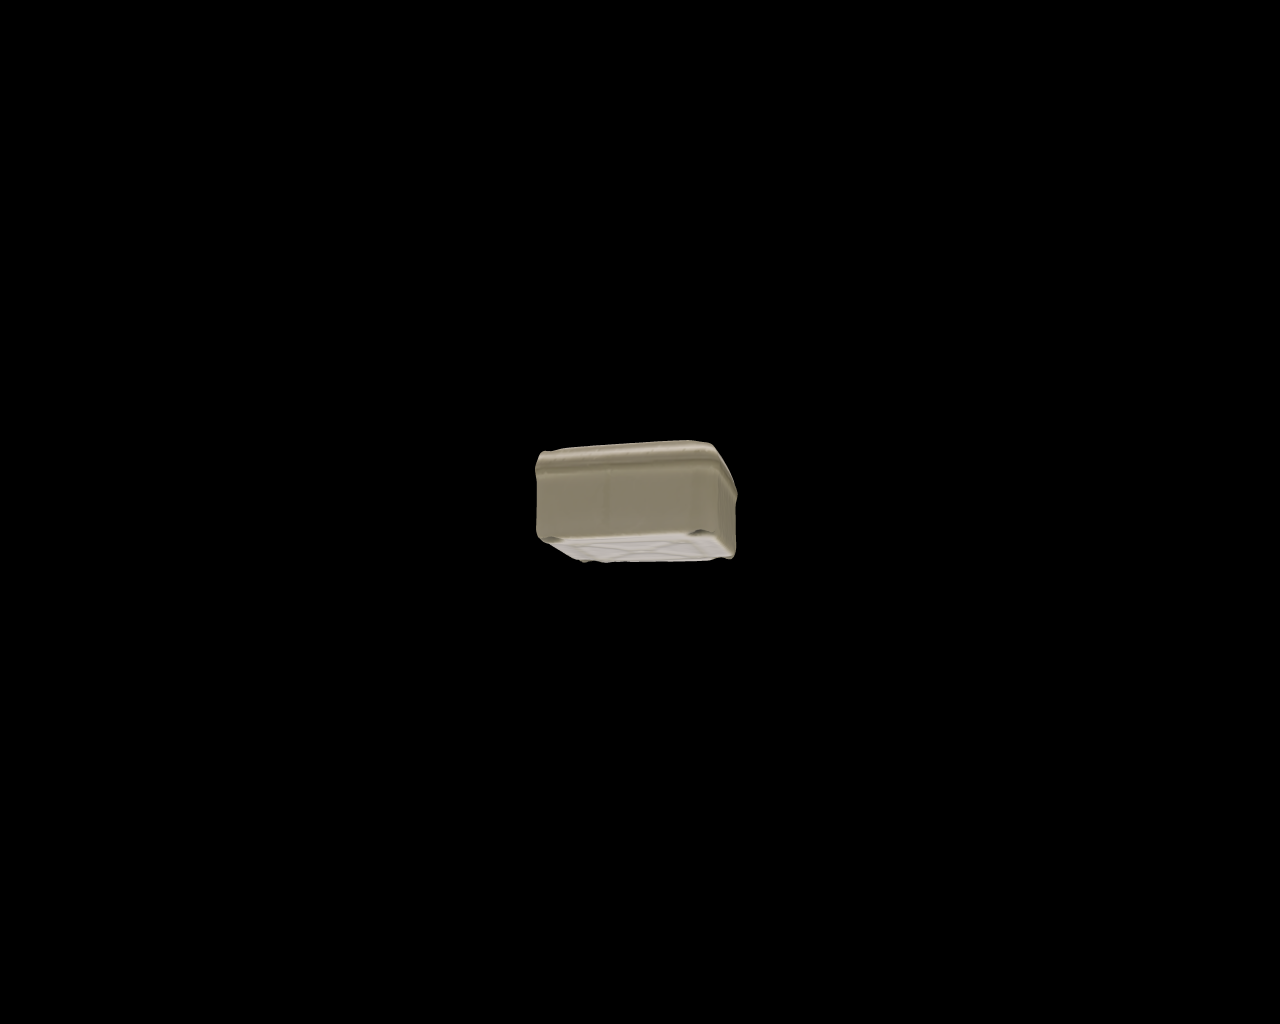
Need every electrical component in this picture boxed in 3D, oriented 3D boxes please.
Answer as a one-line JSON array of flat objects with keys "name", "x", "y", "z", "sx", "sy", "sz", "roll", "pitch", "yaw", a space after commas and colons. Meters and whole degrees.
[{"name": "electrical component", "x": 0.001, "y": -0.003, "z": 0.650, "sx": 0.109, "sy": 0.056, "sz": 0.108, "roll": -2, "pitch": -11, "yaw": 12}]
